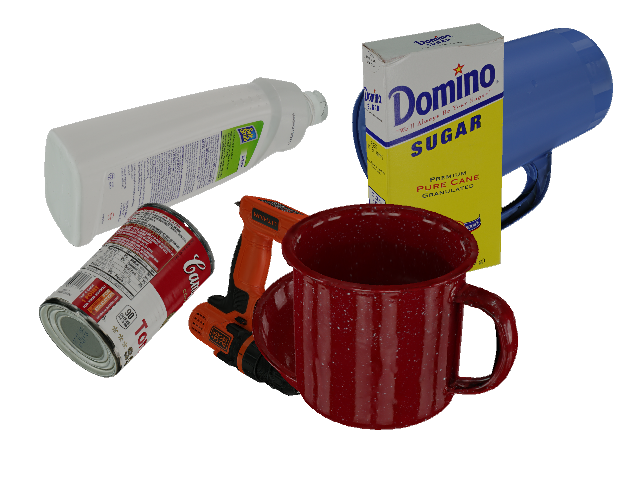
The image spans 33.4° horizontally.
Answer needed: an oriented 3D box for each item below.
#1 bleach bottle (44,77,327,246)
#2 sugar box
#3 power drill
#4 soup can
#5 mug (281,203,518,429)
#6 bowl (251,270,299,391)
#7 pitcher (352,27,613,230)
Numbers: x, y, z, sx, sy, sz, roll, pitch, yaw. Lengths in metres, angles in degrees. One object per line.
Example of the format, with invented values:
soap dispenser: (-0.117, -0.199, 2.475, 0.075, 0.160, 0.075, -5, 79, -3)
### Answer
bleach bottle: (-0.105, -0.079, 0.909, 0.250, 0.068, 0.103, -20, -33, -29)
sugar box: (0.082, -0.058, 0.762, 0.093, 0.176, 0.048, -13, 30, -16)
power drill: (-0.058, 0.057, 1.165, 0.185, 0.188, 0.057, 27, 11, 39)
soup can: (-0.127, 0.032, 0.706, 0.069, 0.068, 0.102, 0, 39, 44)
mug: (0.039, 0.040, 0.514, 0.117, 0.081, 0.093, 13, 28, 25)
bowl: (0.024, 0.087, 0.889, 0.162, 0.055, 0.162, 1, 38, -1)
pitcher: (0.164, -0.111, 1.008, 0.242, 0.149, 0.145, -23, 45, -30)
